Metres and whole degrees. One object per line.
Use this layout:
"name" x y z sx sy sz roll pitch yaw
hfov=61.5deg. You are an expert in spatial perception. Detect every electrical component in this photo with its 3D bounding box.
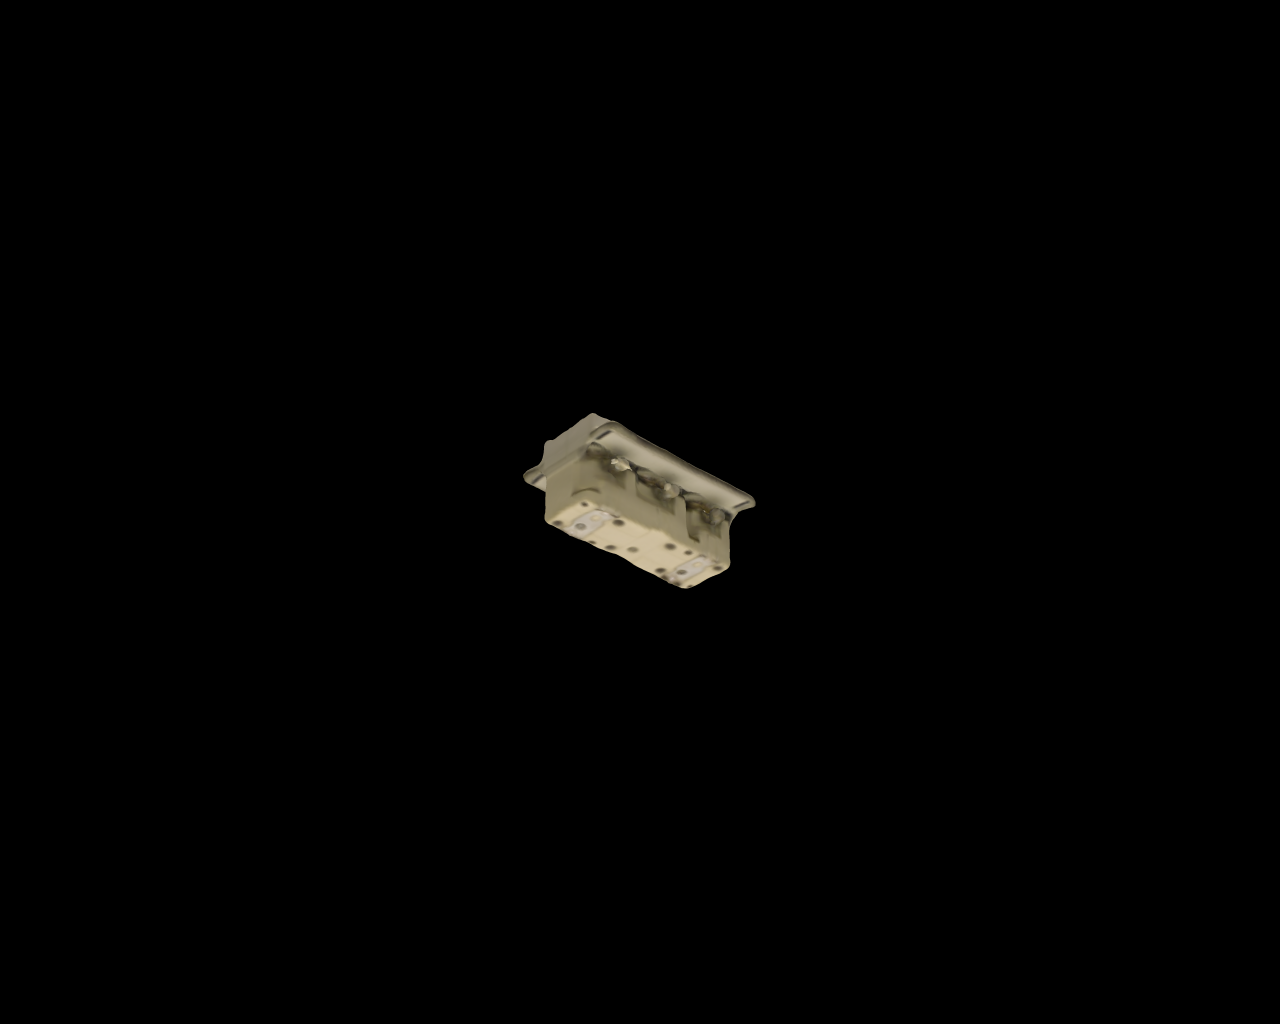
"electrical component" 0.001 -0.003 0.650 0.121 0.063 0.078 27 -41 -36
